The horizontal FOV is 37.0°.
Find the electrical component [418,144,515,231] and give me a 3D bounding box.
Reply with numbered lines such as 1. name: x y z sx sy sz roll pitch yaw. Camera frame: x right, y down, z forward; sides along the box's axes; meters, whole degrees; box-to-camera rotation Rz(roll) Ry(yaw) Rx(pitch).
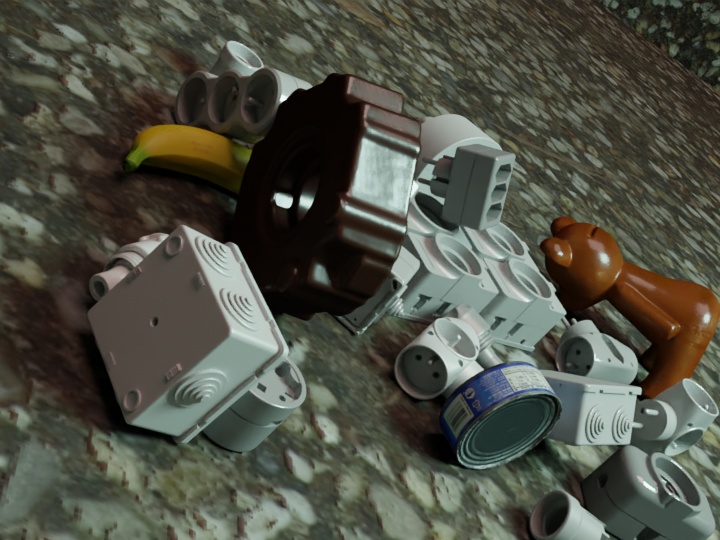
1. electrical component: 0.086 -0.078 0.940 0.077 0.065 0.047 19 18 24

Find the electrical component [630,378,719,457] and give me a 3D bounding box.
1. electrical component: 0.273 0.137 0.975 0.079 0.077 0.044 14 37 -43

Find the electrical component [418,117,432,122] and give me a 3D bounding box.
1. electrical component: 0.065 -0.134 1.154 0.079 0.044 0.077 24 31 -30

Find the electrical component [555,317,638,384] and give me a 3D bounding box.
1. electrical component: 0.220 0.075 1.038 0.077 0.043 0.079 13 37 -44

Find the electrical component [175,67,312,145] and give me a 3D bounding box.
1. electrical component: -0.082 -0.127 0.872 0.074 0.052 0.138 14 -4 -44

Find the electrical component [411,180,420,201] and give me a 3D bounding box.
1. electrical component: -0.011 -0.076 0.882 0.099 0.100 0.048 46 65 -25

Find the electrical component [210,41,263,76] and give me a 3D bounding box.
1. electrical component: -0.116 -0.177 0.974 0.040 0.046 0.040 32 27 -19

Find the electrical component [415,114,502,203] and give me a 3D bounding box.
1. electrical component: 0.081 -0.103 1.062 0.108 0.108 0.060 12 32 -45

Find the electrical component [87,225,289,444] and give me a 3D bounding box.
1. electrical component: -0.100 0.035 0.607 0.048 0.100 0.099 29 25 -52

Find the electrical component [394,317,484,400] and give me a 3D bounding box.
1. electrical component: 0.073 0.080 0.832 0.079 0.044 0.077 45 26 8

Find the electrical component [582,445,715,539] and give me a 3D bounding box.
1. electrical component: 0.236 0.187 0.867 0.095 0.059 0.053 33 27 -16

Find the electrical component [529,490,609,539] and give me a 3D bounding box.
1. electrical component: 0.152 0.187 0.779 0.046 0.040 0.040 36 26 -24

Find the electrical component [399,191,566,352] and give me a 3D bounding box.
1. electrical component: 0.093 0.000 0.965 0.186 0.060 0.105 16 35 -41

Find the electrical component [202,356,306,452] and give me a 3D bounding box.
1. electrical component: -0.068 0.075 0.644 0.055 0.047 0.055 32 27 -19

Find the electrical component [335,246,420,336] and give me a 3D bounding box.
1. electrical component: 0.000 0.000 0.837 0.096 0.061 0.061 41 26 1

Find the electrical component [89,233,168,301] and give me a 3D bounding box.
1. electrical component: -0.138 0.005 0.664 0.048 0.048 0.062 48 33 15

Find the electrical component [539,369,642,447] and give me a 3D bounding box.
1. electrical component: 0.163 0.109 0.858 0.100 0.048 0.100 8 -1 43

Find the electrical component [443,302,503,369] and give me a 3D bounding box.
1. electrical component: 0.092 0.061 0.889 0.062 0.043 0.043 48 27 9
